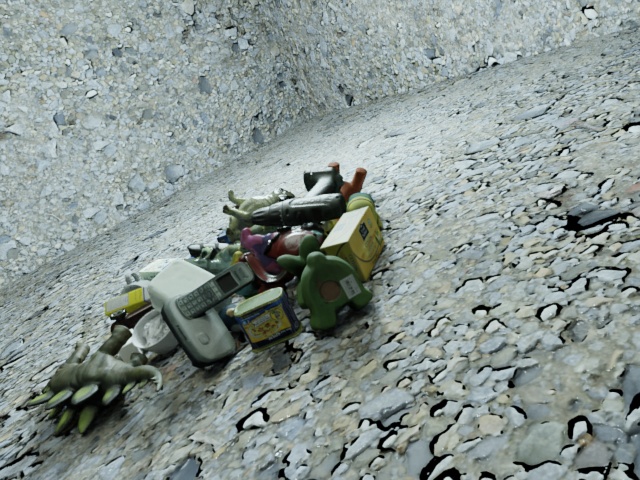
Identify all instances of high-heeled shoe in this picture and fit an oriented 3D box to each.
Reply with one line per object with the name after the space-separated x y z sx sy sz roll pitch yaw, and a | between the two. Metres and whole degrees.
-0.293 0.031 1.537 0.145 0.086 0.249 -25 -159 -17 | high-heeled shoe

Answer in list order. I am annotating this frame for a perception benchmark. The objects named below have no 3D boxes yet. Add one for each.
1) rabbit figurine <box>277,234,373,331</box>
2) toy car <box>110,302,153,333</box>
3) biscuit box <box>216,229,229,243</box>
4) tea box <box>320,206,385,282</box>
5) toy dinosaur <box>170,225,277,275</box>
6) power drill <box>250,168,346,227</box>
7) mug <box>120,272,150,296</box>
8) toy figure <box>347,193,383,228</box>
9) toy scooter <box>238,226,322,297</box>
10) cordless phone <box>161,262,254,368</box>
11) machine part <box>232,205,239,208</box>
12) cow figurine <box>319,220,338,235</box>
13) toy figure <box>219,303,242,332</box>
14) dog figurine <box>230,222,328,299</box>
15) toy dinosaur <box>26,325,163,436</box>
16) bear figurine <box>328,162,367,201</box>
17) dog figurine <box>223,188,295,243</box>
-0.009 0.079 0.980 0.121 0.159 0.170 -39 -174 -13 | rabbit figurine
-0.387 0.169 1.249 0.202 0.089 0.053 -30 -163 -16 | toy car
-0.202 -0.018 1.578 0.203 0.062 0.059 -16 -159 24 | biscuit box
0.071 0.011 1.110 0.068 0.098 0.170 -15 -158 28 | tea box
-0.192 0.030 1.368 0.192 0.131 0.405 -5 -160 42 | toy dinosaur
-0.038 -0.103 1.319 0.232 0.085 0.207 -3 -155 21 | power drill
-0.488 0.138 1.448 0.081 0.109 0.107 -29 -175 3 | mug
0.098 -0.072 1.314 0.082 0.089 0.180 -25 -160 13 | toy figure
-0.089 0.040 1.086 0.184 0.135 0.075 -54 163 6 | toy scooter
-0.185 0.137 1.000 0.184 0.147 0.088 -34 163 -15 | cordless phone
-0.184 -0.084 1.648 0.179 0.056 0.179 -13 172 -2 | machine part
-0.001 -0.003 1.291 0.098 0.068 0.167 -20 -163 28 | cow figurine
-0.130 0.145 1.049 0.155 0.057 0.064 -15 179 33 | toy figure
-0.075 0.049 1.171 0.219 0.108 0.191 8 -108 23 | dog figurine
-0.418 0.267 1.014 0.472 0.105 0.198 -22 -156 34 | toy dinosaur
0.049 -0.124 1.462 0.120 0.131 0.196 14 -157 13 | bear figurine
-0.157 -0.057 1.473 0.191 0.172 0.121 2 -132 3 | dog figurine
